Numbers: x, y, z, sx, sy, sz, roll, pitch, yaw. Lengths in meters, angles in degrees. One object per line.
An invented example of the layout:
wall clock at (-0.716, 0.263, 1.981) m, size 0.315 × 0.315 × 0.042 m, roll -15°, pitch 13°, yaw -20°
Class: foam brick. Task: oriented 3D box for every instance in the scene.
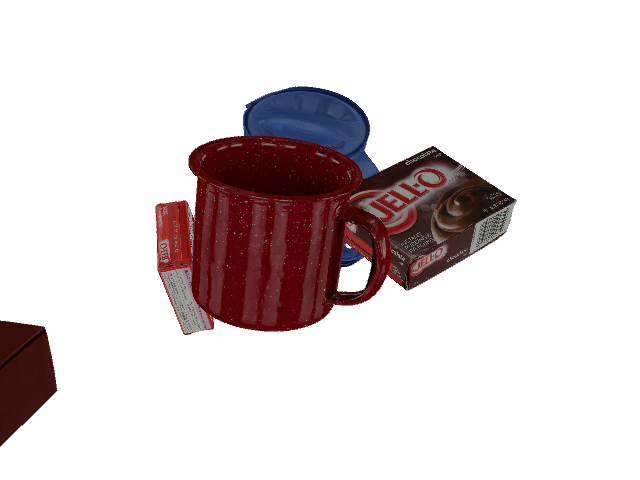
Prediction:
foam brick at (-0.220, 0.094, 0.704) m, size 0.053 × 0.051 × 0.078 m, roll 7°, pitch 29°, yaw 23°

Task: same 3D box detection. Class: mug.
mug at (-0.017, 0.000, 0.577) m, size 0.117 × 0.081 × 0.093 m, roll 16°, pitch 26°, yaw 19°

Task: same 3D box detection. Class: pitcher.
pitcher at (-0.016, -0.032, 1.177) m, size 0.145 × 0.243 × 0.149 m, roll 1°, pitch 42°, yaw -5°

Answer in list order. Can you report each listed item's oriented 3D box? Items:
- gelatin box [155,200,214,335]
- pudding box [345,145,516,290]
gelatin box at (-0.113, 0.023, 0.886) m, size 0.030 × 0.073 × 0.089 m, roll -11°, pitch -42°, yaw 2°
pudding box at (0.075, -0.019, 0.801) m, size 0.113 × 0.039 × 0.090 m, roll -25°, pitch 49°, yaw -33°
